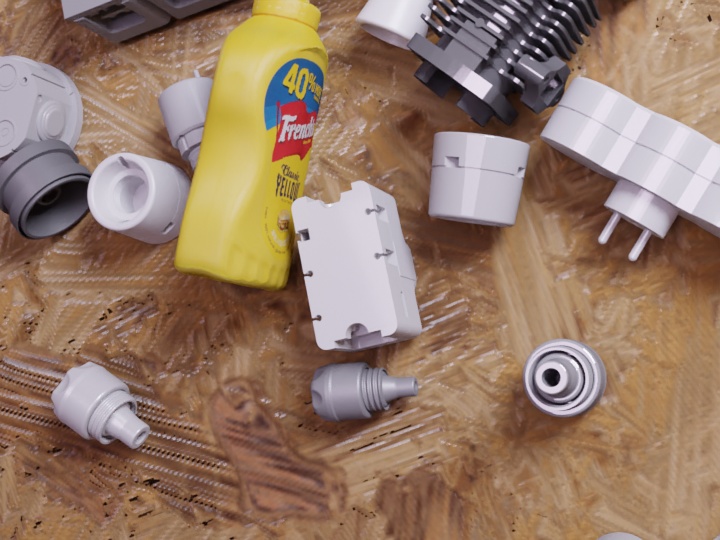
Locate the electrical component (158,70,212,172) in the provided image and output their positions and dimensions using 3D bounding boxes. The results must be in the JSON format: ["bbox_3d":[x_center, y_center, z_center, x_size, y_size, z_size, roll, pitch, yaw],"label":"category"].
[{"bbox_3d":[-0.101,-0.086,0.689,0.040,0.040,0.078,-24,77,16],"label":"electrical component"}]

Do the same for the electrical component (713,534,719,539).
[{"bbox_3d":[0.199,0.167,0.550,0.055,0.048,0.066,43,99,11],"label":"electrical component"}]

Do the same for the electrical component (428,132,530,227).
[{"bbox_3d":[0.067,-0.051,0.617,0.055,0.055,0.047,8,91,21],"label":"electrical component"}]

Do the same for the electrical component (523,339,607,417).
[{"bbox_3d":[0.109,0.059,0.584,0.043,0.062,0.043,-2,83,20],"label":"electrical component"}]

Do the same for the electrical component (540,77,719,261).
[{"bbox_3d":[0.157,-0.041,0.583,0.138,0.052,0.073,32,96,20],"label":"electrical component"}]

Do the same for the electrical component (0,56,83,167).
[{"bbox_3d":[-0.235,-0.106,0.735,0.080,0.051,0.080,-2,84,20],"label":"electrical component"}]

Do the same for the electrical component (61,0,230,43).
[{"bbox_3d":[-0.119,-0.217,0.698,0.150,0.062,0.089,-16,79,18],"label":"electrical component"}]

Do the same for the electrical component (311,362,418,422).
[{"bbox_3d":[0.004,0.071,0.637,0.061,0.035,0.035,-6,82,16],"label":"electrical component"}]

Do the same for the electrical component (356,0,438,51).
[{"bbox_3d":[0.028,-0.166,0.648,0.045,0.045,0.055,24,93,21],"label":"electrical component"}]

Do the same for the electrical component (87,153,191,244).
[{"bbox_3d":[-0.143,-0.047,0.696,0.055,0.047,0.055,-2,83,20],"label":"electrical component"}]

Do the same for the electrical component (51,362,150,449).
[{"bbox_3d":[-0.164,0.091,0.692,0.062,0.043,0.043,32,96,19],"label":"electrical component"}]

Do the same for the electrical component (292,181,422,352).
[{"bbox_3d":[0.000,0.000,0.634,0.050,0.056,0.089,-15,79,18],"label":"electrical component"}]

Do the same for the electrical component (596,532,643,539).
[{"bbox_3d":[0.138,0.179,0.553,0.044,0.077,0.079,-26,76,16],"label":"electrical component"}]
